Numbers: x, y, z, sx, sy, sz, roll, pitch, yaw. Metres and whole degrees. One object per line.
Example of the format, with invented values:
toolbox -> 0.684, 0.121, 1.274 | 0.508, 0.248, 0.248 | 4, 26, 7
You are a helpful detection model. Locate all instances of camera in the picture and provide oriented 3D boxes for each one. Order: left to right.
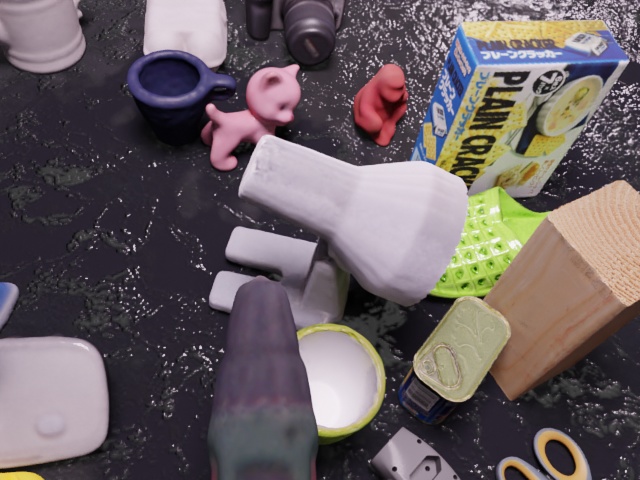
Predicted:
camera -> -0.031, -0.315, 0.784 | 0.143, 0.101, 0.136 | 0, 57, -8

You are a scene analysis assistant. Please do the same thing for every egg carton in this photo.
egg carton -> -0.177, -0.281, 0.760 | 0.107, 0.069, 0.150 | -3, 57, -10

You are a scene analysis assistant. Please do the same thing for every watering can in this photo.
watering can -> -0.353, -0.298, 0.671 | 0.101, 0.194, 0.173 | 21, 57, 6

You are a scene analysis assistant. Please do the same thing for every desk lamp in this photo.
desk lamp -> 0.005, 0.002, 0.513 | 0.203, 0.213, 0.118 | 13, 56, 1

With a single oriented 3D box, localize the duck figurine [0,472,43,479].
duck figurine -> -0.259, 0.207, 0.418 | 0.105, 0.086, 0.077 | -25, 63, -22

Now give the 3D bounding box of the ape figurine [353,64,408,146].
ape figurine -> 0.080, -0.177, 0.714 | 0.078, 0.092, 0.076 | -24, 63, -21

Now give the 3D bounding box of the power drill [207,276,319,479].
power drill -> -0.042, 0.169, 0.400 | 0.075, 0.208, 0.229 | -1, 57, -8

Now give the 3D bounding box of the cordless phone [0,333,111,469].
cordless phone -> -0.243, 0.104, 0.428 | 0.148, 0.185, 0.094 | -6, 58, -11

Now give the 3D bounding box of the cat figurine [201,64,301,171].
cat figurine -> -0.074, -0.152, 0.661 | 0.128, 0.118, 0.067 | -21, 62, -20

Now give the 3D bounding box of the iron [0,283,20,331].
iron -> -0.377, 0.085, 0.448 | 0.118, 0.141, 0.259 | 39, 60, 17

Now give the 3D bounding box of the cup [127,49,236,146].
cup -> -0.156, -0.157, 0.666 | 0.118, 0.095, 0.091 | -2, 57, -9
